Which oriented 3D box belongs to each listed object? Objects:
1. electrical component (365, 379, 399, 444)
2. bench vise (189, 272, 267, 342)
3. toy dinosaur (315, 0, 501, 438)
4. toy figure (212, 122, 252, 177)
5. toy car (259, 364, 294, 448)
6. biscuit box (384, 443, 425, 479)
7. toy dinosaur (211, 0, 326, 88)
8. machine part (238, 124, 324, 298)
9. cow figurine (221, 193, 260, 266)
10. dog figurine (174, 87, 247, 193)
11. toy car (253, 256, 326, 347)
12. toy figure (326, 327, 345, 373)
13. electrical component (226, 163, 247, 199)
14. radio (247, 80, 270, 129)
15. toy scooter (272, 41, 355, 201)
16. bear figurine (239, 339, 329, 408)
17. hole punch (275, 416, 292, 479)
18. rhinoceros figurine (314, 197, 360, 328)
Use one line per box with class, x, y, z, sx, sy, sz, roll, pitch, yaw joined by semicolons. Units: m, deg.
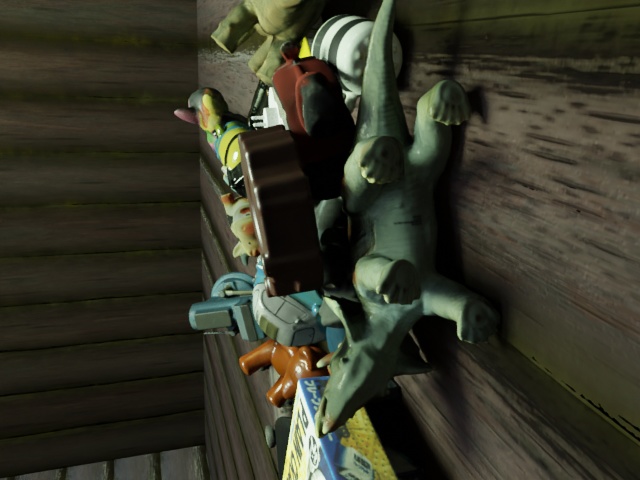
electrical component;0.062;0.180;0.654;0.075;0.048;0.119;-143;51;-67
bench vise;-0.112;0.105;0.989;0.128;0.224;0.240;66;-158;-6
toy dinosaur;0.065;-0.020;0.518;0.192;0.131;0.404;163;110;-71
toy figure;-0.142;-0.161;0.941;0.180;0.082;0.089;-116;25;-53
toy car;-0.064;0.282;0.991;0.053;0.089;0.202;123;142;-65
biscuit box;0.057;0.280;0.661;0.203;0.059;0.062;169;97;-72
toy dinosaur;-0.042;-0.302;0.677;0.198;0.105;0.472;-54;25;10
machine part;-0.044;-0.031;0.551;0.179;0.056;0.179;169;89;-82
cow figurine;-0.126;-0.027;0.957;0.195;0.085;0.127;-167;58;-82
dog figurine;-0.192;-0.206;1.094;0.219;0.108;0.191;32;-138;-57
toy car;-0.040;0.094;0.761;0.103;0.162;0.109;-51;-13;-36
toy figure;0.035;0.156;0.716;0.058;0.064;0.154;16;117;33
electrical component;-0.063;-0.107;0.852;0.134;0.114;0.058;-36;48;17
radio;-0.077;-0.214;0.973;0.229;0.073;0.131;143;120;-68
toy scooter;-0.009;-0.134;0.583;0.183;0.075;0.135;78;171;-64
bear figurine;-0.042;0.220;0.867;0.120;0.132;0.196;52;173;-14
hole punch;0.003;0.319;0.825;0.116;0.092;0.142;-7;83;42
rhinoceros figurine;0.018;0.015;0.668;0.073;0.112;0.190;-18;55;30
